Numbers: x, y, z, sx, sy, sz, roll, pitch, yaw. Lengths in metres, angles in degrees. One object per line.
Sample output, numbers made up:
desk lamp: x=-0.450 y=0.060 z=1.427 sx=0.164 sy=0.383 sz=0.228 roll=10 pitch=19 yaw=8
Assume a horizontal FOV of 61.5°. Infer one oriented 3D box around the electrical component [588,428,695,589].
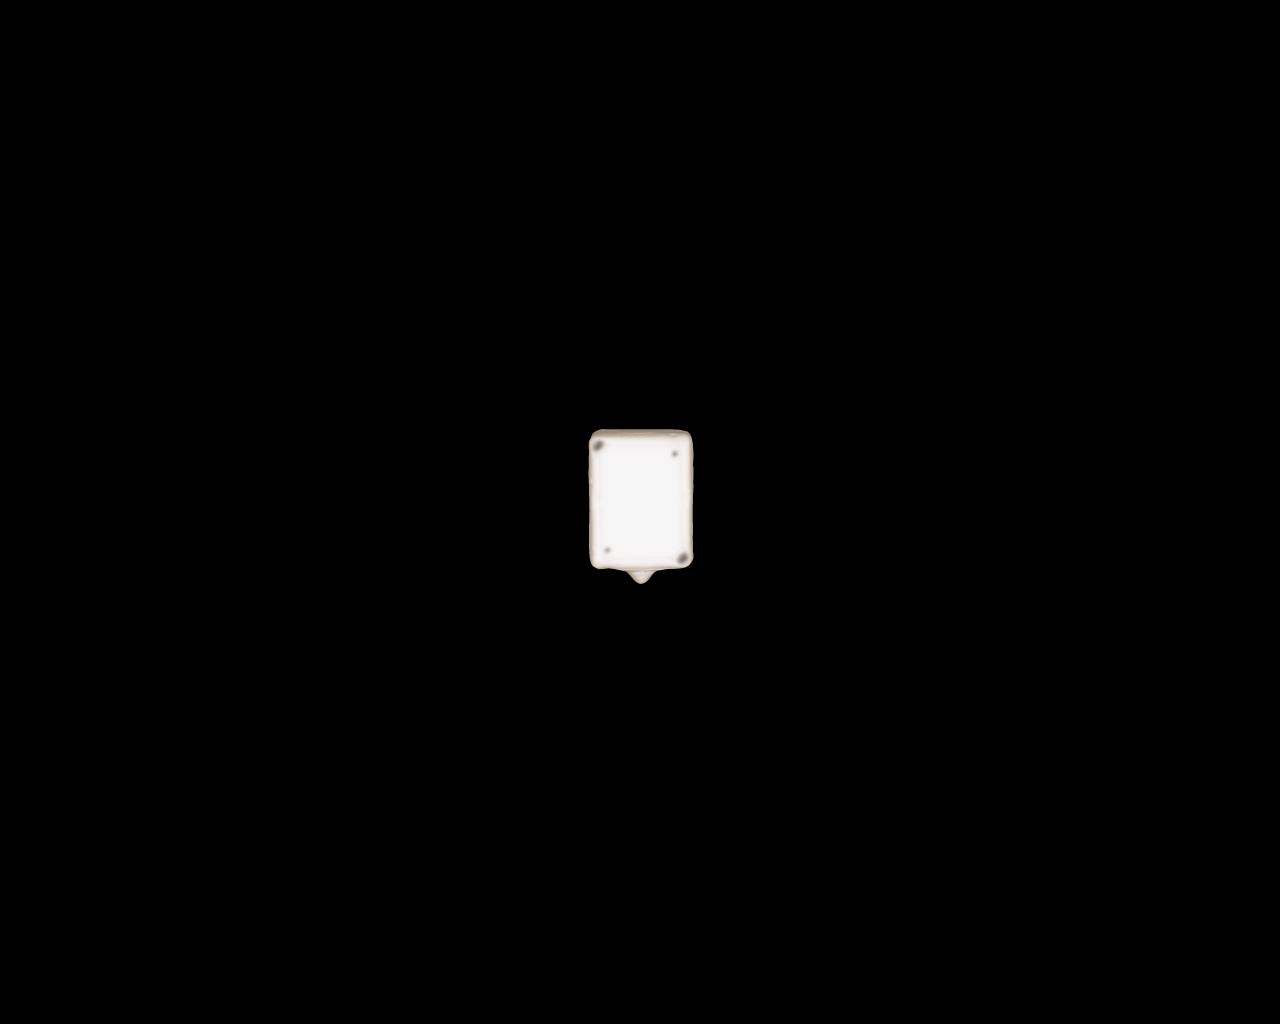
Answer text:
electrical component: x=0.001 y=-0.003 z=0.650 sx=0.062 sy=0.096 sz=0.061 roll=0 pitch=8 yaw=0
